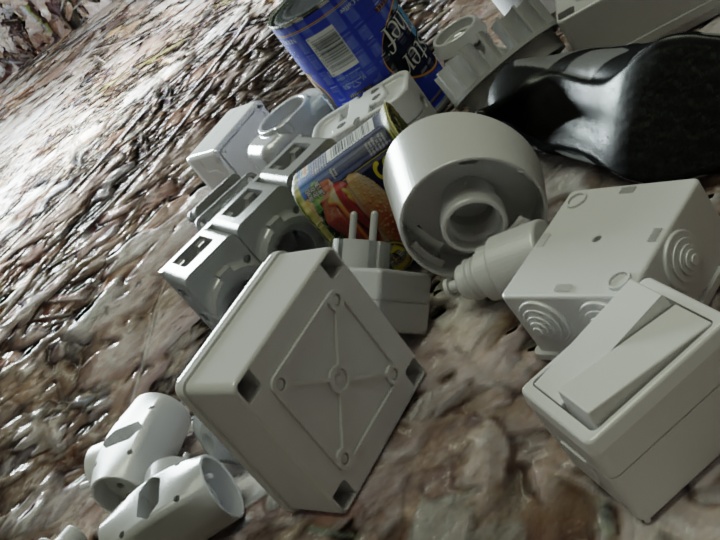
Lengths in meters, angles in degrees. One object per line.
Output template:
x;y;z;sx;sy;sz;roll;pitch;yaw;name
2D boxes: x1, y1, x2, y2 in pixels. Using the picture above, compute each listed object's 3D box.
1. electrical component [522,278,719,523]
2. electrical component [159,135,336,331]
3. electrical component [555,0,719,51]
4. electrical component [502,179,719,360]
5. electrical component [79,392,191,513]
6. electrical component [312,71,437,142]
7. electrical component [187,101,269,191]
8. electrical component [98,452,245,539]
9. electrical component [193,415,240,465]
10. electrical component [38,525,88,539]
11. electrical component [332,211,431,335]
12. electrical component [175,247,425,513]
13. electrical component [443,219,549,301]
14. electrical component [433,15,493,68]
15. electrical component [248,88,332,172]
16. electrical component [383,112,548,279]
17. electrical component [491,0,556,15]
0.128;0.047;0.468;0.096;0.061;0.062;-41;25;-4;electrical component
-0.056;-0.016;0.783;0.150;0.089;0.062;-46;26;-15;electrical component
0.204;-0.208;0.796;0.109;0.056;0.108;-26;28;25;electrical component
0.133;0.000;0.555;0.100;0.048;0.099;-2;44;52;electrical component
-0.161;0.131;0.735;0.079;0.043;0.077;-24;29;30;electrical component
0.015;-0.110;0.880;0.095;0.059;0.053;-28;27;21;electrical component
-0.117;-0.121;1.072;0.061;0.061;0.096;-7;40;48;electrical component
-0.114;0.141;0.657;0.077;0.043;0.079;-34;26;9;electrical component
-0.087;0.097;0.694;0.043;0.043;0.062;-42;25;-8;electrical component
-0.201;0.192;0.688;0.048;0.048;0.062;-13;29;43;electrical component
0.000;0.000;0.683;0.083;0.047;0.075;2;87;46;electrical component
-0.030;0.061;0.601;0.056;0.108;0.108;-7;40;44;electrical component
0.084;-0.001;0.630;0.078;0.040;0.040;-22;30;32;electrical component
0.092;-0.177;0.892;0.066;0.055;0.048;-27;28;23;electrical component
-0.054;-0.122;0.993;0.095;0.059;0.054;-47;26;-17;electrical component
0.065;-0.045;0.662;0.099;0.099;0.064;-30;33;18;electrical component
0.156;-0.264;0.941;0.099;0.064;0.099;-31;26;17;electrical component
